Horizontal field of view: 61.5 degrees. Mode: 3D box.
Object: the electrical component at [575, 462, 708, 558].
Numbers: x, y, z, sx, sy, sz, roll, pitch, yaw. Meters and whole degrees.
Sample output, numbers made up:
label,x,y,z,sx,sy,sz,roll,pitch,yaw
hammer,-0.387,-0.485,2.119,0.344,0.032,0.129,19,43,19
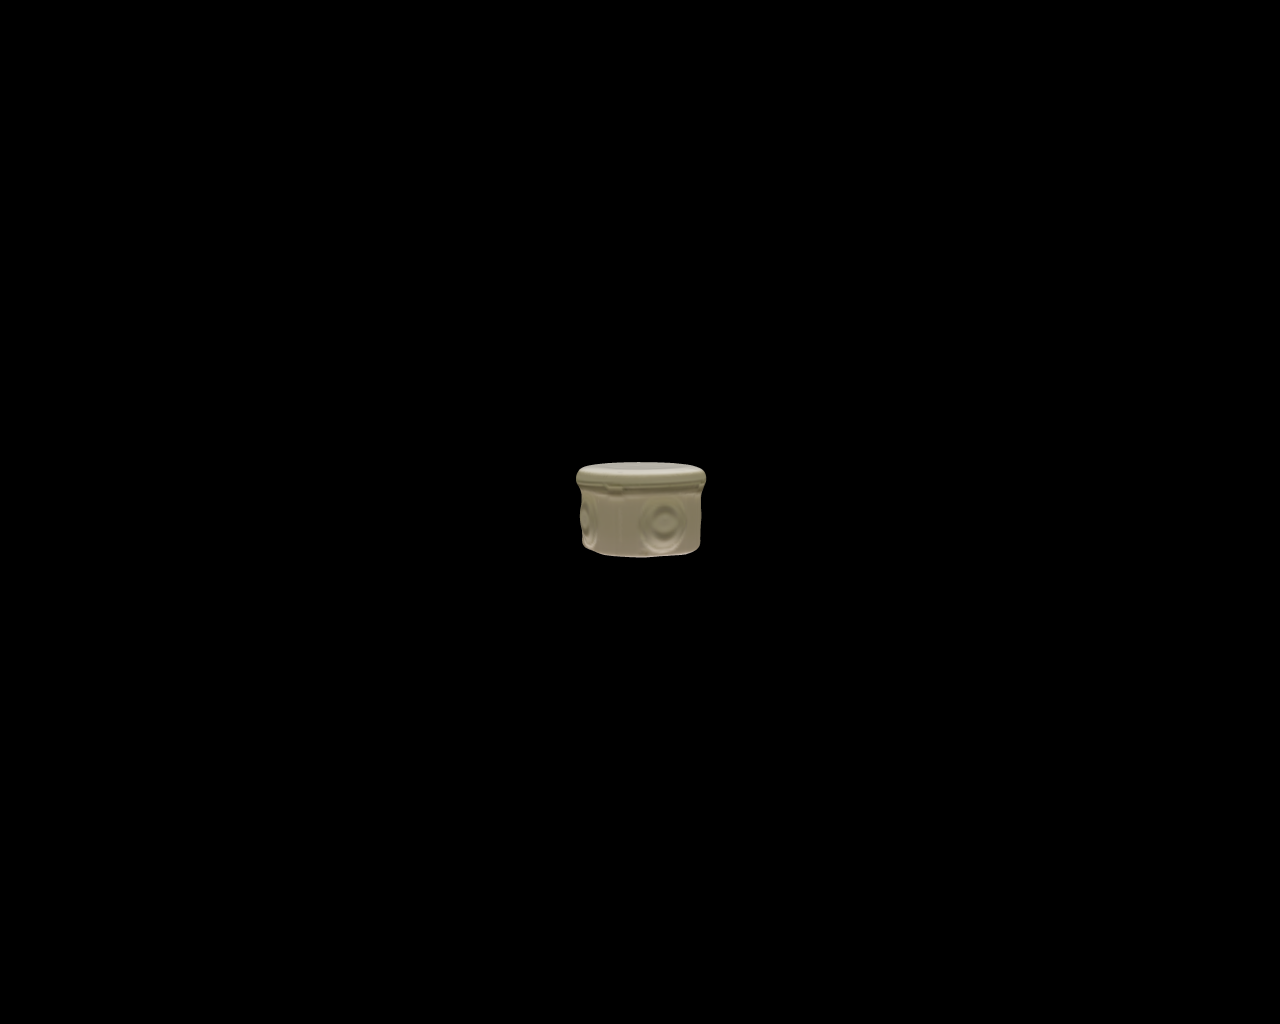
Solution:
label,x,y,z,sx,sy,sz,roll,pitch,yaw
electrical component,0.001,-0.003,0.650,0.080,0.051,0.080,0,7,0
